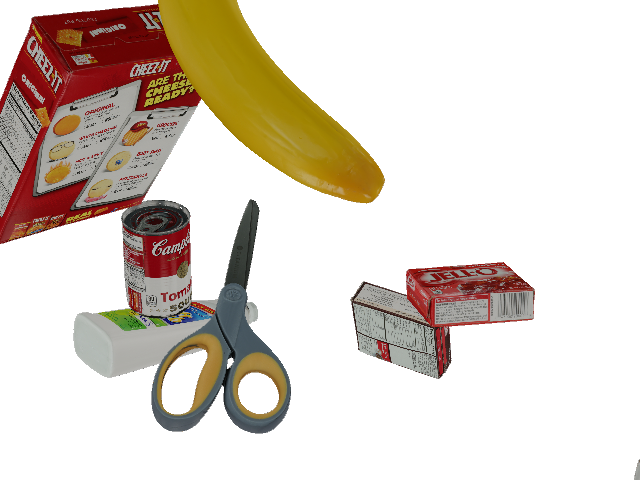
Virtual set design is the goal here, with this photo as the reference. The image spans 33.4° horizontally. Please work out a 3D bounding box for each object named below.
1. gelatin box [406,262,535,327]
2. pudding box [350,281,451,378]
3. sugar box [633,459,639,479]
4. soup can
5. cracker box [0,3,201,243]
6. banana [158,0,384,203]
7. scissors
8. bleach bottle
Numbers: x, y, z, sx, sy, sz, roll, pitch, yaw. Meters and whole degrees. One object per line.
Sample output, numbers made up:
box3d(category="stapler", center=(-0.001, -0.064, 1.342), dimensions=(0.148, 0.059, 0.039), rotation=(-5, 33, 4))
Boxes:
box3d(category="gelatin box", center=(0.122, 0.043, 0.878), dimensions=(0.089, 0.030, 0.073), rotation=(-3, 16, -9))
box3d(category="pudding box", center=(0.094, 0.104, 1.241), dimensions=(0.114, 0.090, 0.039), rotation=(15, 46, 26))
box3d(category="sugar box", center=(0.206, 0.187, 0.498), dimensions=(0.048, 0.093, 0.176), rotation=(-9, 30, -20))
box3d(category="soup can", center=(-0.165, 0.020, 1.081), dimensions=(0.068, 0.102, 0.068), rotation=(2, 30, -1))
box3d(category="cracker box", center=(-0.197, -0.103, 0.922), dimensions=(0.163, 0.072, 0.214), rotation=(-20, -25, -45))
box3d(category="banana", center=(-0.035, -0.093, 0.508), dimensions=(0.069, 0.198, 0.037), rotation=(-17, -30, -11))
box3d(category="scissors", center=(-0.044, 0.052, 0.718), dimensions=(0.096, 0.016, 0.201), rotation=(21, 48, 9))
box3d(category="bleach bottle", center=(-0.196, 0.117, 1.432), dimensions=(0.250, 0.068, 0.103), rotation=(-11, 26, -40))
